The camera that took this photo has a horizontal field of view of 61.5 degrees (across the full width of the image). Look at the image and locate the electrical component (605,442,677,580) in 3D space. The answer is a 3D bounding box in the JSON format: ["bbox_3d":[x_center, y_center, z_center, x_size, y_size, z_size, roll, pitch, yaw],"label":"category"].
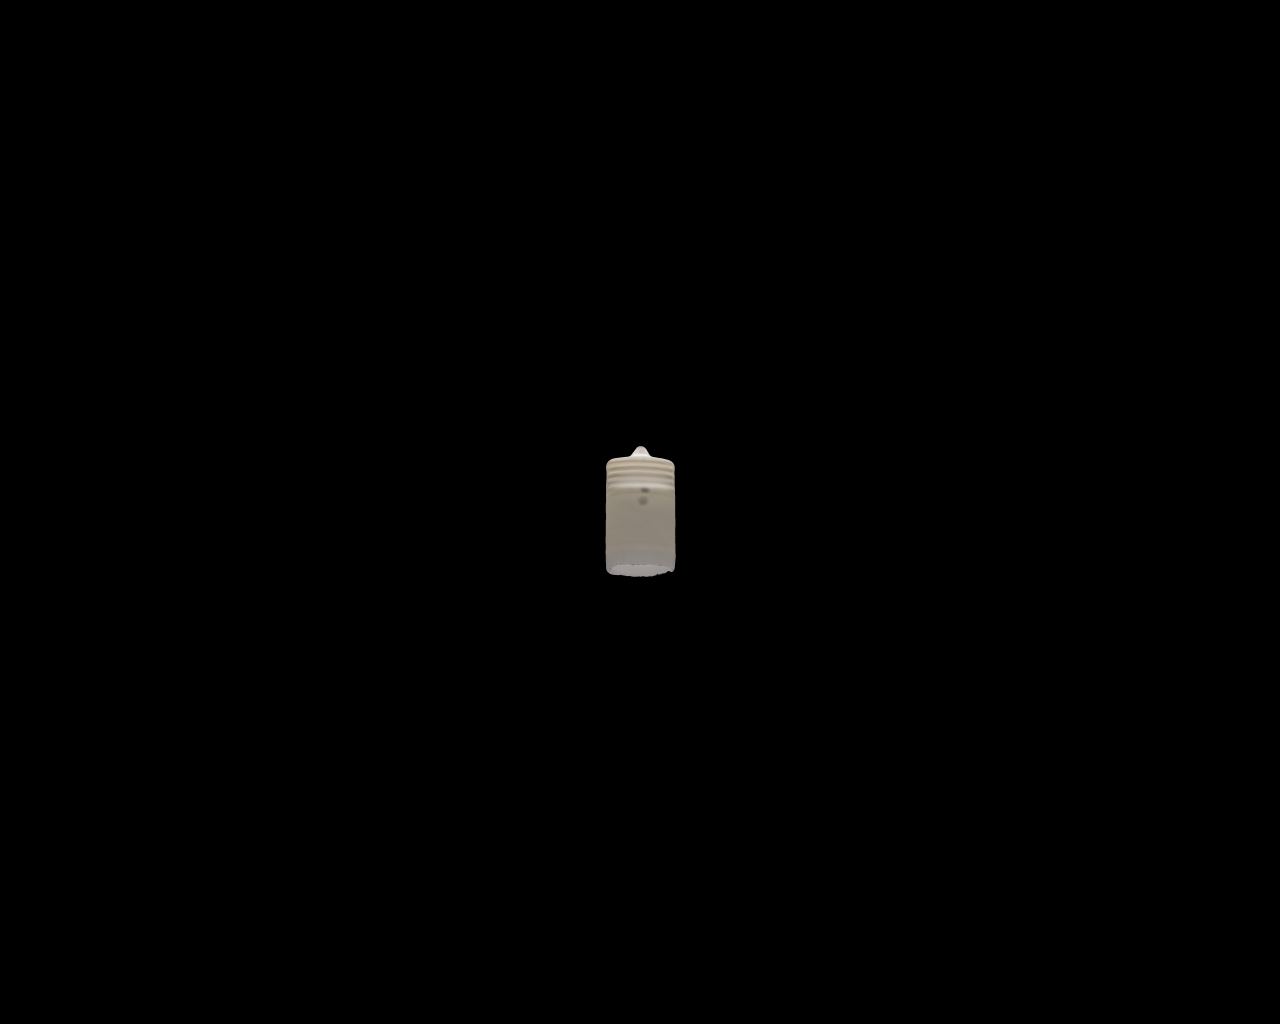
[{"bbox_3d":[0.001,-0.003,0.650,0.043,0.081,0.043,0,-14,0],"label":"electrical component"}]
